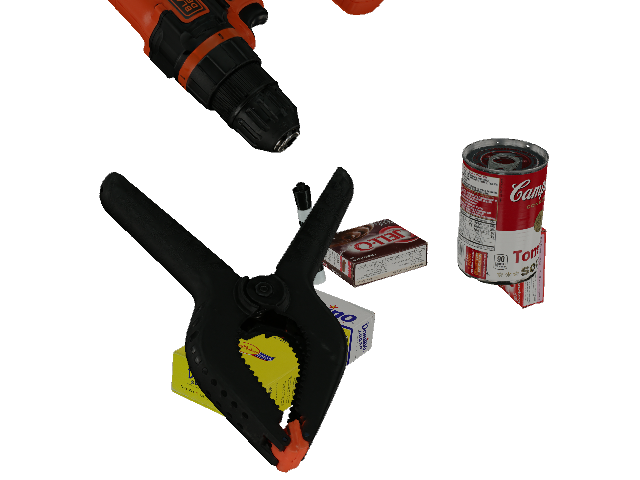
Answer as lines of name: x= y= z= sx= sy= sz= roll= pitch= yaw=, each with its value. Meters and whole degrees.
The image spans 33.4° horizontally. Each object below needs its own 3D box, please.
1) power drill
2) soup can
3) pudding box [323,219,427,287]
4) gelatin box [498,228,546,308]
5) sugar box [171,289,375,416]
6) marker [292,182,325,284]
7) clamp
power drill: x=-0.036 y=-0.163 z=0.746 sx=0.187 sy=0.184 sz=0.057 roll=-36 pitch=-11 yaw=-35
soup can: x=0.146 y=-0.023 z=0.866 sx=0.068 sy=0.102 sz=0.068 roll=-1 pitch=27 yaw=0
pudding box: x=0.065 y=0.014 z=1.344 sx=0.113 sy=0.039 sz=0.090 roll=-18 pitch=28 yaw=-26
gelatin box: x=0.205 y=0.015 z=1.124 sx=0.030 sy=0.089 sz=0.073 roll=-14 pitch=30 yaw=-16
sugar box: x=-0.036 y=0.094 z=0.919 sx=0.093 sy=0.048 sz=0.175 roll=20 pitch=30 yaw=27
marker: x=-0.012 y=-0.008 z=1.161 sx=0.020 sy=0.121 sz=0.020 roll=-8 pitch=28 yaw=4
clamp: x=-0.048 y=0.035 z=0.632 sx=0.164 sy=0.210 sz=0.036 roll=2 pitch=-37 yaw=-14
